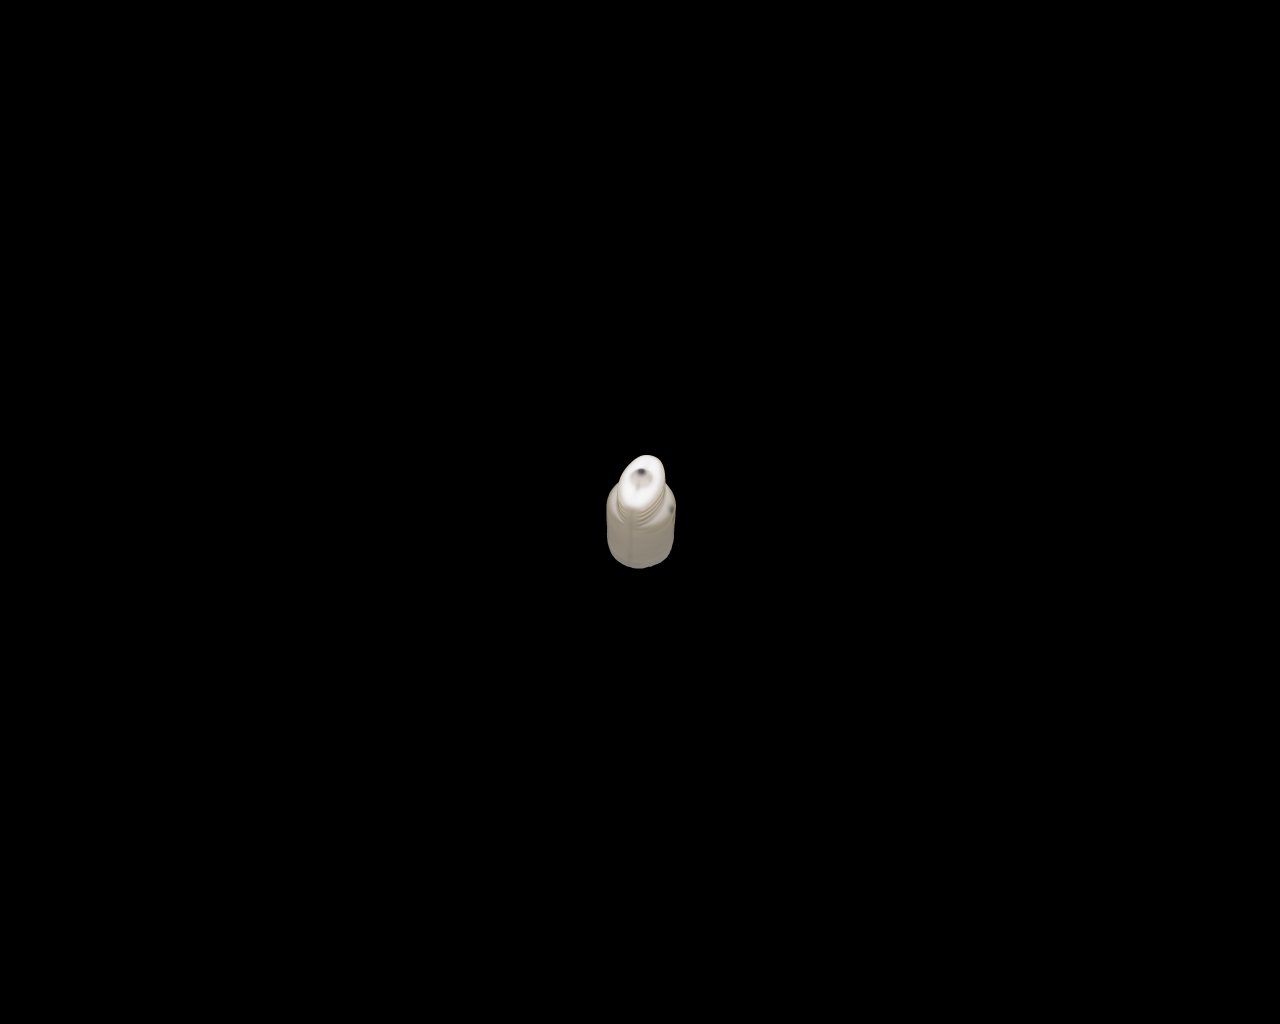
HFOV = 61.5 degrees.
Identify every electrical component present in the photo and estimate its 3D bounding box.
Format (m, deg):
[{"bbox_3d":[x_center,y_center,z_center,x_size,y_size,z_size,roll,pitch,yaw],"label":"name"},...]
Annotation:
[{"bbox_3d":[0.001,-0.003,0.650,0.043,0.043,0.080,0,-33,0],"label":"electrical component"}]
